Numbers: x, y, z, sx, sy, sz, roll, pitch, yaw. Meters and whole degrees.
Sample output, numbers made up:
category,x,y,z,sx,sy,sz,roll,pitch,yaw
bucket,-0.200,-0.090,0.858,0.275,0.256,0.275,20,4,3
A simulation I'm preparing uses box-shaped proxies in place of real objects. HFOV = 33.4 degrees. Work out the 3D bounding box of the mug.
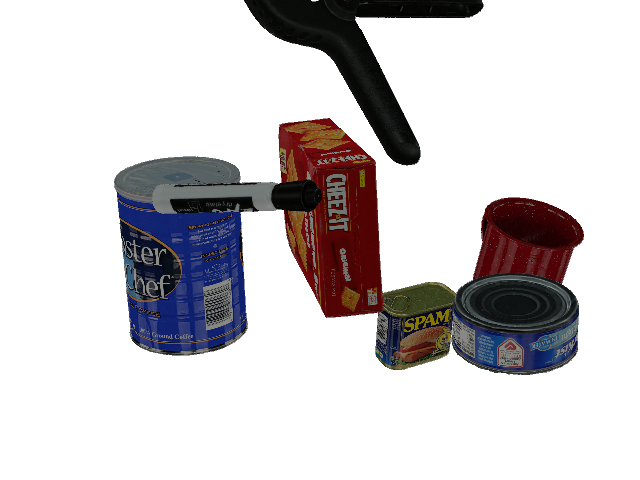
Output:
category,x,y,z,sx,sy,sz,roll,pitch,yaw
mug,0.186,0.011,1.015,0.093,0.081,0.117,-7,35,-26

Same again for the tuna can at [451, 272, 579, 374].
category,x,y,z,sx,sy,sz,roll,pitch,yaw
tuna can,0.132,0.055,0.726,0.086,0.034,0.086,-3,25,1

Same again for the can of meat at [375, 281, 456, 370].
category,x,y,z,sx,sy,sz,roll,pitch,yaw
can of meat,0.119,0.108,1.340,0.101,0.084,0.058,-12,30,-27

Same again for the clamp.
category,x,y,z,sx,sy,sz,roll,pitch,yaw
clamp,0.014,-0.157,0.768,0.209,0.164,0.036,25,-28,-16

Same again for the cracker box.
category,x,y,z,sx,sy,sz,roll,pitch,yaw
cracker box,0.008,-0.031,1.167,0.072,0.164,0.214,-8,20,-9

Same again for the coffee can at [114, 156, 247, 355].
category,x,y,z,sx,sy,sz,roll,pitch,yaw
coffee can,-0.115,0.011,0.896,0.103,0.140,0.103,-1,22,0

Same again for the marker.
category,x,y,z,sx,sy,sz,roll,pitch,yaw
marker,-0.051,-0.026,0.645,0.121,0.020,0.020,1,0,34
